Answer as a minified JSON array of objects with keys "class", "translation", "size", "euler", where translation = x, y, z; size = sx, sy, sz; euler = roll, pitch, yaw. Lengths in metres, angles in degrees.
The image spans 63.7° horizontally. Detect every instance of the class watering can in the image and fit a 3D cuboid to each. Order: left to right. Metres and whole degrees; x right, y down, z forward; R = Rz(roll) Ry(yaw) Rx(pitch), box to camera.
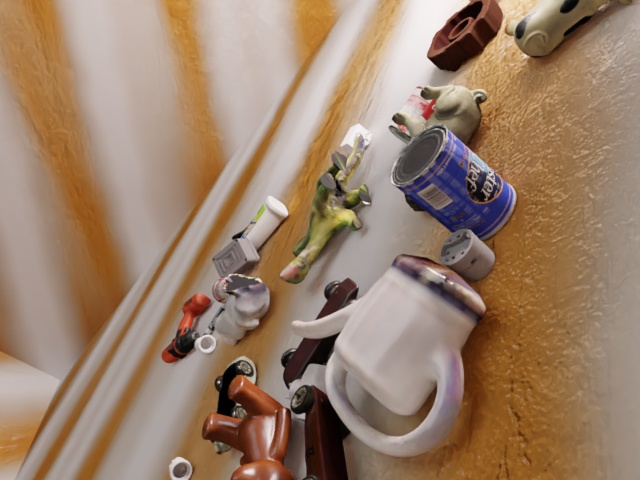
[{"class":"watering can","translation":[0.074,0.113,0.663],"size":[0.225,0.103,0.351],"euler":[-53,29,-1]}]

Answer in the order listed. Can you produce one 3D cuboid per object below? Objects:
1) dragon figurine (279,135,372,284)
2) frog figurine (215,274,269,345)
[{"class":"dragon figurine","translation":[0.003,-0.056,1.119],"size":[0.238,0.122,0.420],"euler":[-48,11,37]},{"class":"frog figurine","translation":[-0.174,0.167,1.163],"size":[0.139,0.123,0.157],"euler":[-147,57,-61]}]
